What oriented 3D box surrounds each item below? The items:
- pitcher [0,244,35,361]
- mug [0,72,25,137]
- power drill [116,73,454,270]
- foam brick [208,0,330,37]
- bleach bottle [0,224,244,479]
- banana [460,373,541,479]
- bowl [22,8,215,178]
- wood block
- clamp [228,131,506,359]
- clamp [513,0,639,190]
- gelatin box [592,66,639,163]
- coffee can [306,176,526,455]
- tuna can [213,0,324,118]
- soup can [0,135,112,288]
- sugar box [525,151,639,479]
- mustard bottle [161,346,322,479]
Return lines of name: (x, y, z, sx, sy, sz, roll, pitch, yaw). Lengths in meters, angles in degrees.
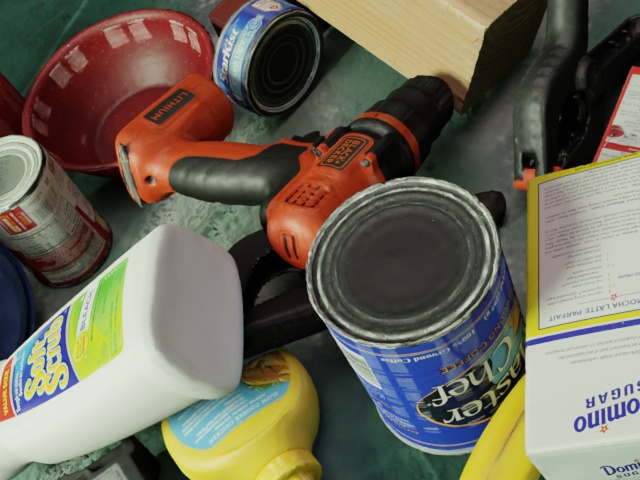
pitcher: (-0.334, 0.039, 0.757, 0.243, 0.145, 0.149, 8, 64, 28)
mug: (-0.280, -0.089, 0.857, 0.117, 0.081, 0.093, 4, 61, 23)
power drill: (-0.024, -0.063, 0.699, 0.188, 0.057, 0.184, 13, 42, 32)
foam brick: (-0.038, -0.175, 0.839, 0.078, 0.053, 0.051, -46, 54, -12)
bleach bottle: (-0.149, 0.091, 0.641, 0.251, 0.068, 0.102, -35, 42, 34)
banana: (0.117, 0.112, 0.578, 0.037, 0.069, 0.197, 15, 64, 43)
bowl: (-0.147, -0.104, 0.830, 0.162, 0.055, 0.162, -10, 55, 15)
wood block: (0.052, -0.194, 0.748, 0.206, 0.091, 0.090, 38, 62, 18)
clamp: (-0.005, 0.001, 0.689, 0.165, 0.036, 0.209, 27, 51, 37)
clamp: (0.173, -0.106, 0.699, 0.039, 0.120, 0.171, 10, 81, 54)
gelatin box: (0.221, -0.064, 0.678, 0.073, 0.030, 0.089, 15, 64, 27)
coffee can: (0.061, 0.046, 0.596, 0.103, 0.140, 0.103, -10, 54, 14)
tuna can: (-0.037, -0.135, 0.790, 0.034, 0.086, 0.086, 30, 72, 33)
soup can: (-0.202, -0.019, 0.766, 0.068, 0.102, 0.068, -10, 55, 14)
sugar box: (0.155, 0.035, 0.548, 0.093, 0.048, 0.176, -14, 49, 28)
mustard bottle: (-0.055, 0.098, 0.658, 0.096, 0.058, 0.192, -34, 52, -11)
